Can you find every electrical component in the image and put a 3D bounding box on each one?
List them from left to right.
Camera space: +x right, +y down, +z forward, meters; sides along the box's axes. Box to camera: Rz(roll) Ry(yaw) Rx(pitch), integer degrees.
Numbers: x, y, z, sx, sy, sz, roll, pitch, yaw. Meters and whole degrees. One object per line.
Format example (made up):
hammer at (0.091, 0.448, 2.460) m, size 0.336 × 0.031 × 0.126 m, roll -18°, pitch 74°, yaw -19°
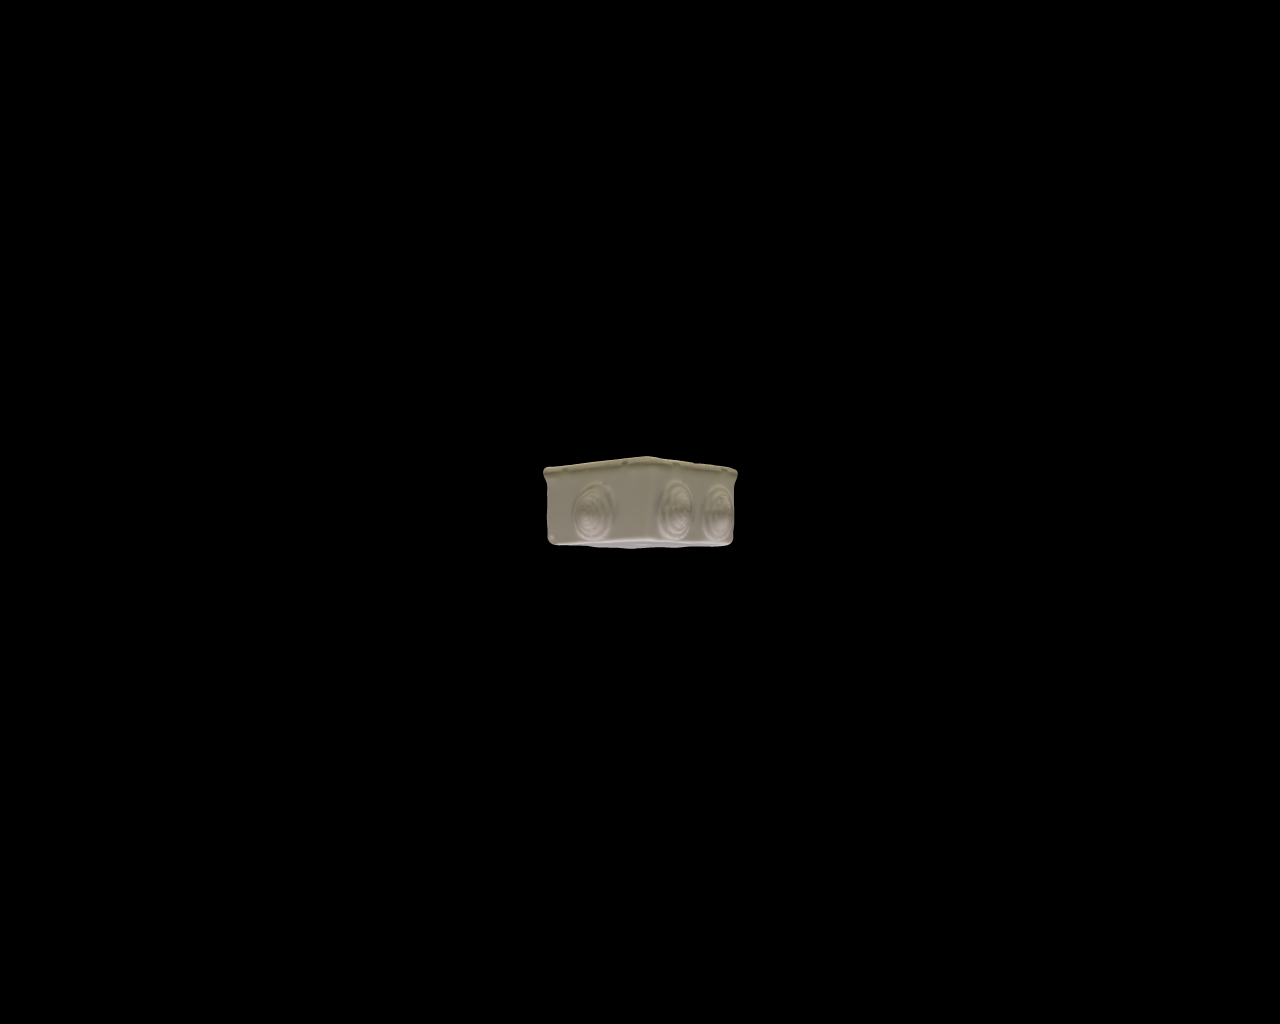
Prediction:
electrical component at (0.001, -0.003, 0.650) m, size 0.099 × 0.048 × 0.100 m, roll -4°, pitch -6°, yaw 39°
